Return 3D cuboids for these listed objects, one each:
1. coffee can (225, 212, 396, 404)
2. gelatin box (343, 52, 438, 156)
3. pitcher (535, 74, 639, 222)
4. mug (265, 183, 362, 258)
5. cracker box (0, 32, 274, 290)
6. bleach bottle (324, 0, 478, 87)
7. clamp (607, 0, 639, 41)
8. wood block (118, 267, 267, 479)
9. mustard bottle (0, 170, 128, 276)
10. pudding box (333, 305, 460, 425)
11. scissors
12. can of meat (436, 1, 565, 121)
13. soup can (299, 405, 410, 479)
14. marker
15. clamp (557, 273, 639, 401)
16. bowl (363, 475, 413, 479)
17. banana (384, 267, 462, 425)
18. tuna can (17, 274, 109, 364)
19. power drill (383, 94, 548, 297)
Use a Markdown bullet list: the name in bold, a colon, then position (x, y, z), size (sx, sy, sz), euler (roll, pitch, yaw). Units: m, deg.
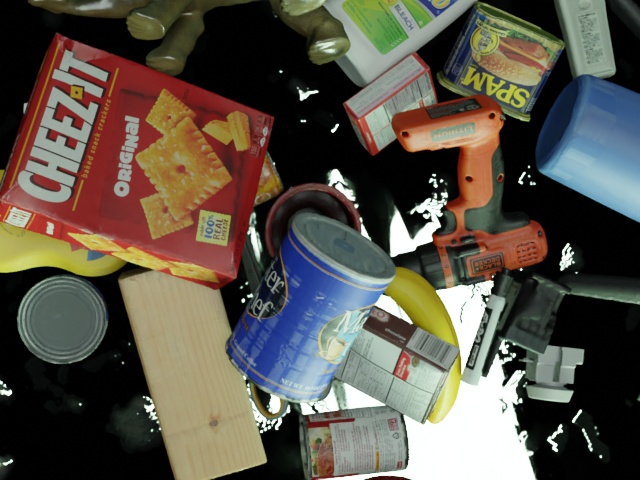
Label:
- **coffee can**: position (-0.010, 0.061, 0.962), size (0.102, 0.103, 0.140), euler (27, 109, -8)
- **gelatin box**: position (0.072, -0.134, 1.054), size (0.089, 0.073, 0.030), euler (-37, 63, -3)
- **pitcher**: position (0.350, -0.082, 1.066), size (0.242, 0.145, 0.149), euler (23, 54, -5)
- **mug**: position (-0.007, 0.001, 1.049), size (0.093, 0.081, 0.117), euler (-20, 96, -5)
- **cracker box**: position (-0.161, -0.067, 0.948), size (0.213, 0.072, 0.164), euler (20, 70, -18)
- **bleach bottle**: position (0.110, -0.265, 1.057), size (0.250, 0.068, 0.102), euler (-40, 99, -5)
- **clamp**: position (0.358, -0.198, 1.102), size (0.120, 0.039, 0.171), euler (-8, 95, -4)
- **wood block**: position (-0.124, 0.121, 1.039), size (0.090, 0.090, 0.206), euler (-15, 95, -7)
- **mustard bottle**: position (-0.233, -0.014, 1.031), size (0.191, 0.058, 0.096), euler (4, 72, -8)
- **pudding box**: position (0.071, 0.120, 1.049), size (0.113, 0.090, 0.039), euler (29, 45, 14)
- **scissors**: position (-0.036, 0.082, 1.073), size (0.096, 0.016, 0.202), euler (0, 93, 14)
- **can of meat**: position (0.180, -0.178, 1.059), size (0.102, 0.057, 0.084), euler (21, 113, -9)
- **soup can**: position (0.033, 0.204, 1.074), size (0.102, 0.068, 0.068), euler (-5, 94, -7)
- **marker**: position (0.167, 0.086, 1.058), size (0.020, 0.020, 0.121), euler (17, 96, -8)
- **clamp**: position (0.364, 0.074, 1.073), size (0.210, 0.036, 0.164), euler (-24, 104, 34)
- **bowl**: position (0.063, 0.288, 1.070), size (0.162, 0.055, 0.162), euler (-4, 125, -5)
- **banana**: position (0.105, 0.099, 1.068), size (0.070, 0.037, 0.198), euler (-14, 113, 31)
- **tuna can**: position (-0.251, 0.077, 1.049), size (0.086, 0.034, 0.086), euler (0, 94, -7)
- **power drill**: position (0.124, -0.039, 1.054), size (0.184, 0.057, 0.187), euler (-14, 116, -1)
